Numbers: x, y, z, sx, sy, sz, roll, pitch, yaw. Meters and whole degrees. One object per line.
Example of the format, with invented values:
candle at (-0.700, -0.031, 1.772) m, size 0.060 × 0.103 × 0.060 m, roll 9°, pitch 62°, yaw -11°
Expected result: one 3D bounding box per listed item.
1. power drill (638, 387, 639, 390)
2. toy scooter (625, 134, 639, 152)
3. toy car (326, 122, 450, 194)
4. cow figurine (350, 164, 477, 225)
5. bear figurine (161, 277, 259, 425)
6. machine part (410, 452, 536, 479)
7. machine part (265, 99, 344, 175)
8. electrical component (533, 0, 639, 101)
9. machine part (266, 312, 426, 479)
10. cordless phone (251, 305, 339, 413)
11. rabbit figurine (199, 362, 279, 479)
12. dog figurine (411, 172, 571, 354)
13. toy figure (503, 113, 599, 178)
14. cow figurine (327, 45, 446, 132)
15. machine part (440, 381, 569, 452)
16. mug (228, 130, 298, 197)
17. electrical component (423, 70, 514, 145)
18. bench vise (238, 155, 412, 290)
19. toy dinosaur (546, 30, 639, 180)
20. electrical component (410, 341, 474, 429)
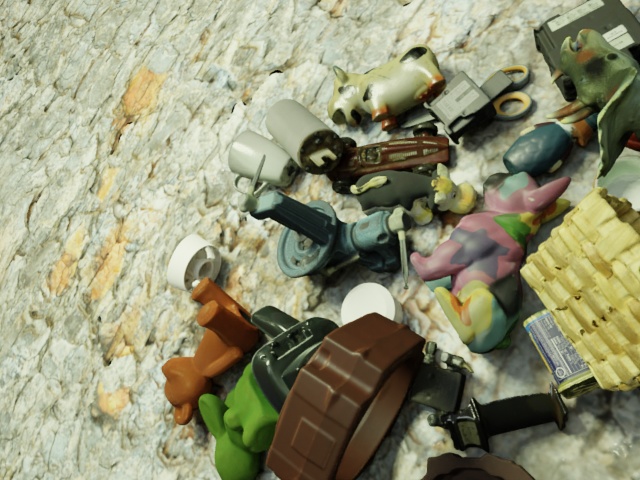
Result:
power drill at (0.398, 0.055, 0.585) m, size 0.207 × 0.086 × 0.232 m, roll -23°, pitch 63°, yaw 16°
toy scooter at (0.461, -0.154, 0.634) m, size 0.184 × 0.075 × 0.135 m, roll -42°, pitch 63°, yaw 6°
toy car at (0.099, -0.128, 0.838) m, size 0.202 × 0.053 × 0.089 m, roll -6°, pitch 66°, yaw 29°
cow figurine at (0.133, -0.070, 0.769) m, size 0.168 × 0.098 × 0.068 m, roll -6°, pitch 63°, yaw 27°
bear figurine at (-0.193, 0.178, 0.844) m, size 0.196 × 0.131 × 0.120 m, roll -43°, pitch 28°, yaw 4°
machine part at (0.181, 0.332, 0.616) m, size 0.179 × 0.056 × 0.179 m, roll -10°, pitch 66°, yaw 25°
machine part at (-0.029, -0.173, 0.881) m, size 0.079 × 0.079 × 0.243 m, roll -46°, pitch 36°, yaw 7°
electrical component at (0.371, -0.256, 0.731) m, size 0.115 × 0.058 × 0.134 m, roll -24°, pitch 62°, yaw 22°
machine part at (0.034, 0.195, 0.641) m, size 0.087 × 0.201 × 0.200 m, roll 28°, pitch 109°, yaw 26°
cordless phone at (-0.055, 0.150, 0.760) m, size 0.184 × 0.146 × 0.088 m, roll 24°, pitch 126°, yaw 37°
rabbit figurine at (-0.109, 0.272, 0.768) m, size 0.159 × 0.121 × 0.170 m, roll 38°, pitch 108°, yaw 35°
dog figurine at (0.235, 0.016, 0.677) m, size 0.219 × 0.108 × 0.192 m, roll -36°, pitch 58°, yaw 10°
toy figure at (0.319, -0.140, 0.715) m, size 0.154 × 0.064 × 0.058 m, roll -36°, pitch 21°, yaw 8°
cow figurine at (0.097, -0.244, 0.863) m, size 0.195 × 0.085 × 0.127 m, roll -25°, pitch 67°, yaw 22°
machine part at (0.219, 0.212, 0.635) m, size 0.139 × 0.084 × 0.039 m, roll -19°, pitch 31°, yaw 12°
mug at (-0.100, -0.125, 0.931) m, size 0.107 × 0.080 × 0.109 m, roll 23°, pitch 79°, yaw 24°
electrical component at (0.221, -0.204, 0.780) m, size 0.119 × 0.047 × 0.075 m, roll -37°, pitch 62°, yaw 17°
bench vise at (0.000, -0.012, 0.745) m, size 0.224 × 0.240 × 0.129 m, roll -9°, pitch 61°, yaw 47°
toy dinosaur at (0.433, -0.094, 0.558) m, size 0.405 × 0.131 × 0.192 m, roll 34°, pitch 123°, yaw 2°
electrical component at (0.156, 0.187, 0.690) m, size 0.078 × 0.045 × 0.102 m, roll 15°, pitch 80°, yaw 31°
